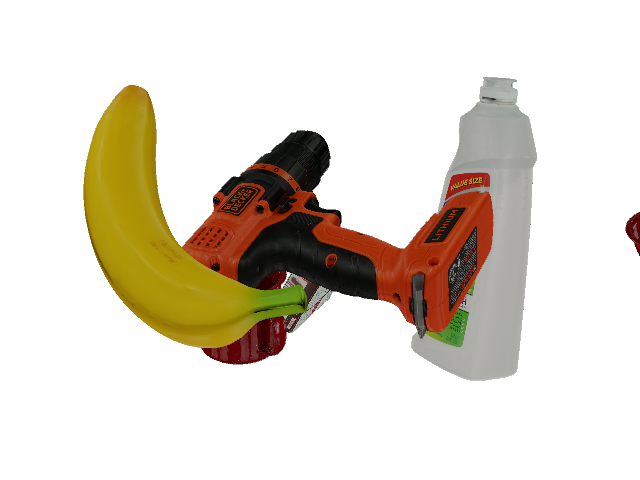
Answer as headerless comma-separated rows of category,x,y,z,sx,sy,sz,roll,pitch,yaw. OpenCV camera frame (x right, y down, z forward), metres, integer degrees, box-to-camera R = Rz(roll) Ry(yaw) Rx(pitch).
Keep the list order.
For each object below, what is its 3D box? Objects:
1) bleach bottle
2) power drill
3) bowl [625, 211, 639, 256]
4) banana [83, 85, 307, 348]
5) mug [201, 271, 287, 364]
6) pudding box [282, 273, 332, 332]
bleach bottle,0.135,-0.013,0.914,0.068,0.251,0.103,-4,15,-29
power drill,0.018,-0.011,0.729,0.188,0.057,0.184,10,41,25
bowl,0.407,0.013,1.135,0.162,0.055,0.162,-3,23,1
banana,-0.079,-0.008,0.518,0.069,0.037,0.198,-28,48,-14
mug,-0.071,0.071,1.030,0.093,0.081,0.117,-22,35,-36
pudding box,-0.007,0.047,1.243,0.039,0.090,0.113,36,33,9
